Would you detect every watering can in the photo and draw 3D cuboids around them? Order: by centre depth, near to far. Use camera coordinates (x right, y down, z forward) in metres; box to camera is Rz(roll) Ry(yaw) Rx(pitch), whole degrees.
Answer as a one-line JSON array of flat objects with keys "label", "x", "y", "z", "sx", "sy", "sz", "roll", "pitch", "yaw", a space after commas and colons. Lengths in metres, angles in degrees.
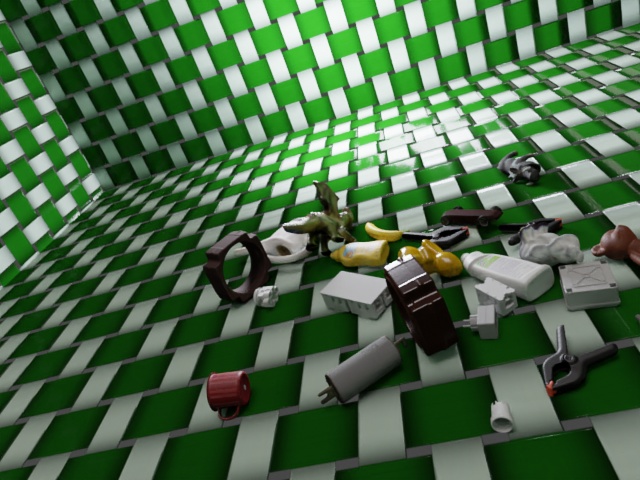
[{"label": "watering can", "x": -0.143, "y": 0.007, "z": 1.860, "sx": 0.347, "sy": 0.102, "sz": 0.228, "roll": 4, "pitch": 34, "yaw": 41}]

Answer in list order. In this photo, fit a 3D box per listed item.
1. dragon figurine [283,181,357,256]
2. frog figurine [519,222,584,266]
[{"label": "dragon figurine", "x": 0.005, "y": -0.087, "z": 1.733, "sx": 0.121, "sy": 0.406, "sz": 0.247, "roll": -25, "pitch": 61, "yaw": 29}, {"label": "frog figurine", "x": 0.586, "y": 0.030, "z": 1.291, "sx": 0.137, "sy": 0.121, "sz": 0.162, "roll": 14, "pitch": 19, "yaw": -37}]
